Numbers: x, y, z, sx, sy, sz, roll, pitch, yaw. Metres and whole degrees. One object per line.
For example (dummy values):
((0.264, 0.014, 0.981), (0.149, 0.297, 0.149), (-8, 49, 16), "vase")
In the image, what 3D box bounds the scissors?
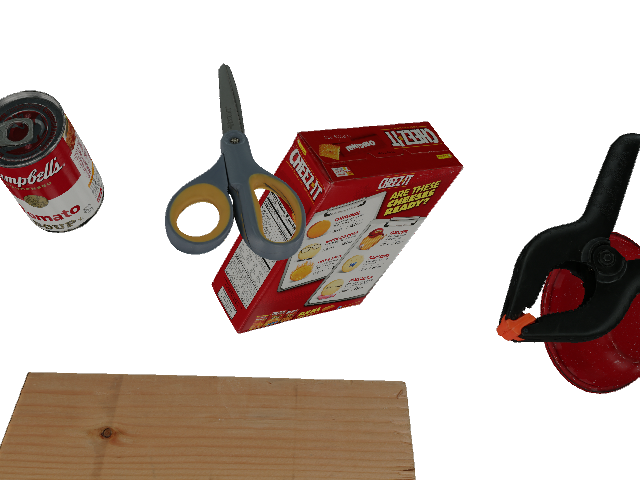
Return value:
((-0.073, -0.054, 0.710), (0.096, 0.016, 0.202), (-14, 46, -18), "scissors")

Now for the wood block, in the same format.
((-0.057, 0.132, 0.566), (0.206, 0.090, 0.091), (2, 33, 0), "wood block")

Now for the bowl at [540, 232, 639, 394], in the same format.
((0.293, 0.071, 1.035), (0.161, 0.162, 0.055), (0, 0, -28), "bowl")

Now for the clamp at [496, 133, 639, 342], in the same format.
((0.197, 0.020, 0.713), (0.120, 0.171, 0.039), (43, -12, 14), "clamp")

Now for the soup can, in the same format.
((-0.215, -0.059, 0.827), (0.068, 0.068, 0.102), (0, -29, 8), "soup can")

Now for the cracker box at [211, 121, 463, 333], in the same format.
((0.010, -0.014, 1.009), (0.163, 0.072, 0.214), (-10, -34, -39), "cracker box")
